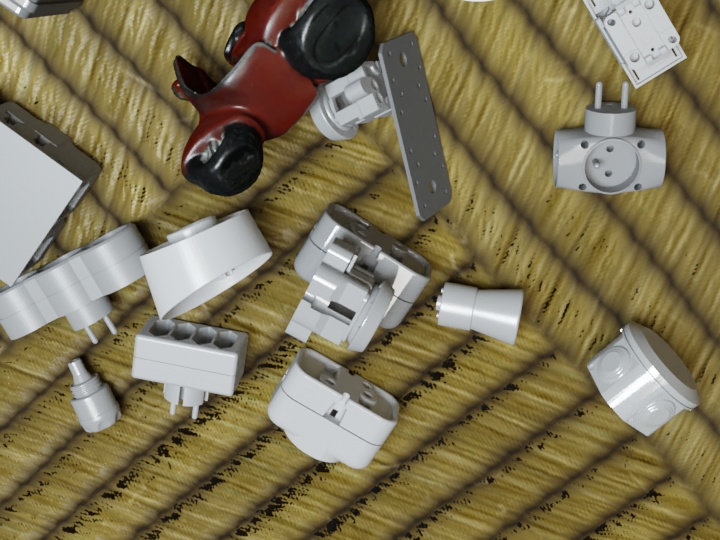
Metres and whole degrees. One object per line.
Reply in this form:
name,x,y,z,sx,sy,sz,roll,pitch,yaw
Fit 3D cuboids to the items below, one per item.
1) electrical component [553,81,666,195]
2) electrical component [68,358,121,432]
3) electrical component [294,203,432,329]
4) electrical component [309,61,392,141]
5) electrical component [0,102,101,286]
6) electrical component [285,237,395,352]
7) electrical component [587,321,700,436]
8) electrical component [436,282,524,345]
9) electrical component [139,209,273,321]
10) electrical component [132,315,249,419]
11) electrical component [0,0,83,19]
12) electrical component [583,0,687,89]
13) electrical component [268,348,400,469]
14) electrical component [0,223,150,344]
electrical component,0.183,-0.099,0.790,0.077,0.044,0.079,0,112,5
electrical component,-0.226,0.103,0.898,0.035,0.035,0.061,-20,101,11
electrical component,0.000,0.000,0.834,0.095,0.053,0.059,32,108,-5
electrical component,-0.004,-0.125,0.793,0.055,0.066,0.048,-23,88,32
electrical component,-0.309,-0.090,0.829,0.186,0.060,0.105,37,107,-7
electrical component,-0.011,0.024,0.783,0.057,0.058,0.078,28,108,-1
electrical component,0.219,0.083,0.829,0.080,0.080,0.051,43,111,-9
electrical component,0.093,0.031,0.844,0.065,0.044,0.044,10,108,7
electrical component,-0.117,-0.005,0.822,0.099,0.099,0.064,-22,98,11
electrical component,-0.140,0.086,0.878,0.083,0.047,0.075,11,109,2
electrical component,-0.248,-0.231,0.754,0.109,0.108,0.056,34,105,-6
electrical component,0.194,-0.171,0.758,0.042,0.063,0.081,-32,103,15
electrical component,-0.024,0.115,0.873,0.095,0.053,0.059,30,108,-5
electrical component,-0.222,0.024,0.862,0.138,0.052,0.073,-25,104,13
